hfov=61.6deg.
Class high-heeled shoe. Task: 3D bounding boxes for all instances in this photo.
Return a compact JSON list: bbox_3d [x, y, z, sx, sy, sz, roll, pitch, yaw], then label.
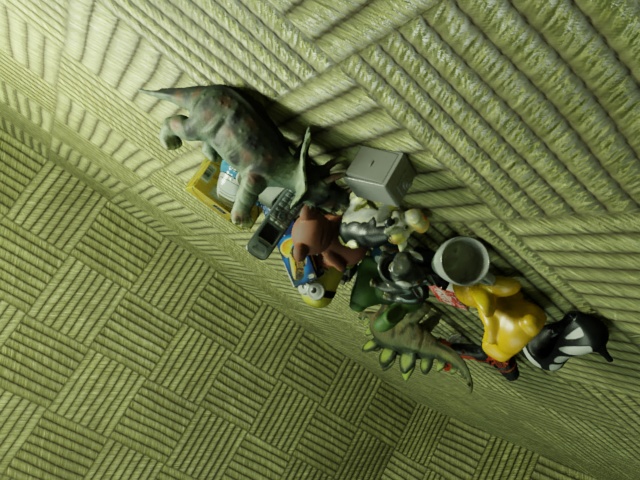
[{"bbox_3d":[0.419,0.173,0.994,0.145,0.086,0.249,41,158,-23],"label":"high-heeled shoe"}]

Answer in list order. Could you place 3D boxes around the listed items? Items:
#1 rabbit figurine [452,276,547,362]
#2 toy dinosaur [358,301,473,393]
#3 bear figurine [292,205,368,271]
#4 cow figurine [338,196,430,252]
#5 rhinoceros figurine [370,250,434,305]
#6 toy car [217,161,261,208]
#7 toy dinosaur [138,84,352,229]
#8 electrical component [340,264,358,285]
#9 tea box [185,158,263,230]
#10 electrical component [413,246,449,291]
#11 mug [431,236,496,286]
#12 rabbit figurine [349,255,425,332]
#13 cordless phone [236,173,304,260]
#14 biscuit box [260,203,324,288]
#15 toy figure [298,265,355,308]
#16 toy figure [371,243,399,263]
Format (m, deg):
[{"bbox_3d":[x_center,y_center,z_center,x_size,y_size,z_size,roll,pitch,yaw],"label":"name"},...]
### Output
[{"bbox_3d":[0.309,0.121,0.971,0.173,0.122,0.162,46,178,21],"label":"rabbit figurine"},{"bbox_3d":[0.230,0.254,1.375,0.105,0.198,0.472,36,166,-29],"label":"toy dinosaur"},{"bbox_3d":[0.001,-0.004,1.043,0.195,0.120,0.132,8,178,-43],"label":"bear figurine"},{"bbox_3d":[0.104,-0.021,0.927,0.168,0.098,0.068,11,149,51],"label":"cow figurine"},{"bbox_3d":[0.154,0.073,0.985,0.112,0.073,0.190,22,166,26],"label":"rhinoceros figurine"},{"bbox_3d":[-0.166,-0.116,1.124,0.109,0.103,0.161,28,167,5],"label":"toy car"},{"bbox_3d":[-0.128,-0.166,0.856,0.405,0.192,0.131,43,-151,1],"label":"toy dinosaur"},{"bbox_3d":[0.061,0.066,1.297,0.045,0.102,0.078,17,138,21],"label":"electrical component"},{"bbox_3d":[-0.212,-0.108,1.243,0.169,0.098,0.068,40,161,-26],"label":"tea box"},{"bbox_3d":[0.208,0.047,1.038,0.075,0.048,0.119,18,160,37],"label":"electrical component"},{"bbox_3d":[0.242,0.041,0.917,0.109,0.080,0.107,26,176,-4],"label":"mug"},{"bbox_3d":[0.161,0.125,1.233,0.170,0.159,0.121,15,154,-1],"label":"rabbit figurine"},{"bbox_3d":[-0.108,-0.067,1.012,0.146,0.184,0.089,36,169,-19],"label":"cordless phone"},{"bbox_3d":[-0.060,-0.006,1.132,0.202,0.059,0.063,67,-164,-1],"label":"biscuit box"},{"bbox_3d":[0.022,0.067,1.205,0.089,0.180,0.082,38,165,-33],"label":"toy figure"},{"bbox_3d":[0.136,0.011,1.052,0.064,0.058,0.154,-9,160,-2],"label":"toy figure"}]
